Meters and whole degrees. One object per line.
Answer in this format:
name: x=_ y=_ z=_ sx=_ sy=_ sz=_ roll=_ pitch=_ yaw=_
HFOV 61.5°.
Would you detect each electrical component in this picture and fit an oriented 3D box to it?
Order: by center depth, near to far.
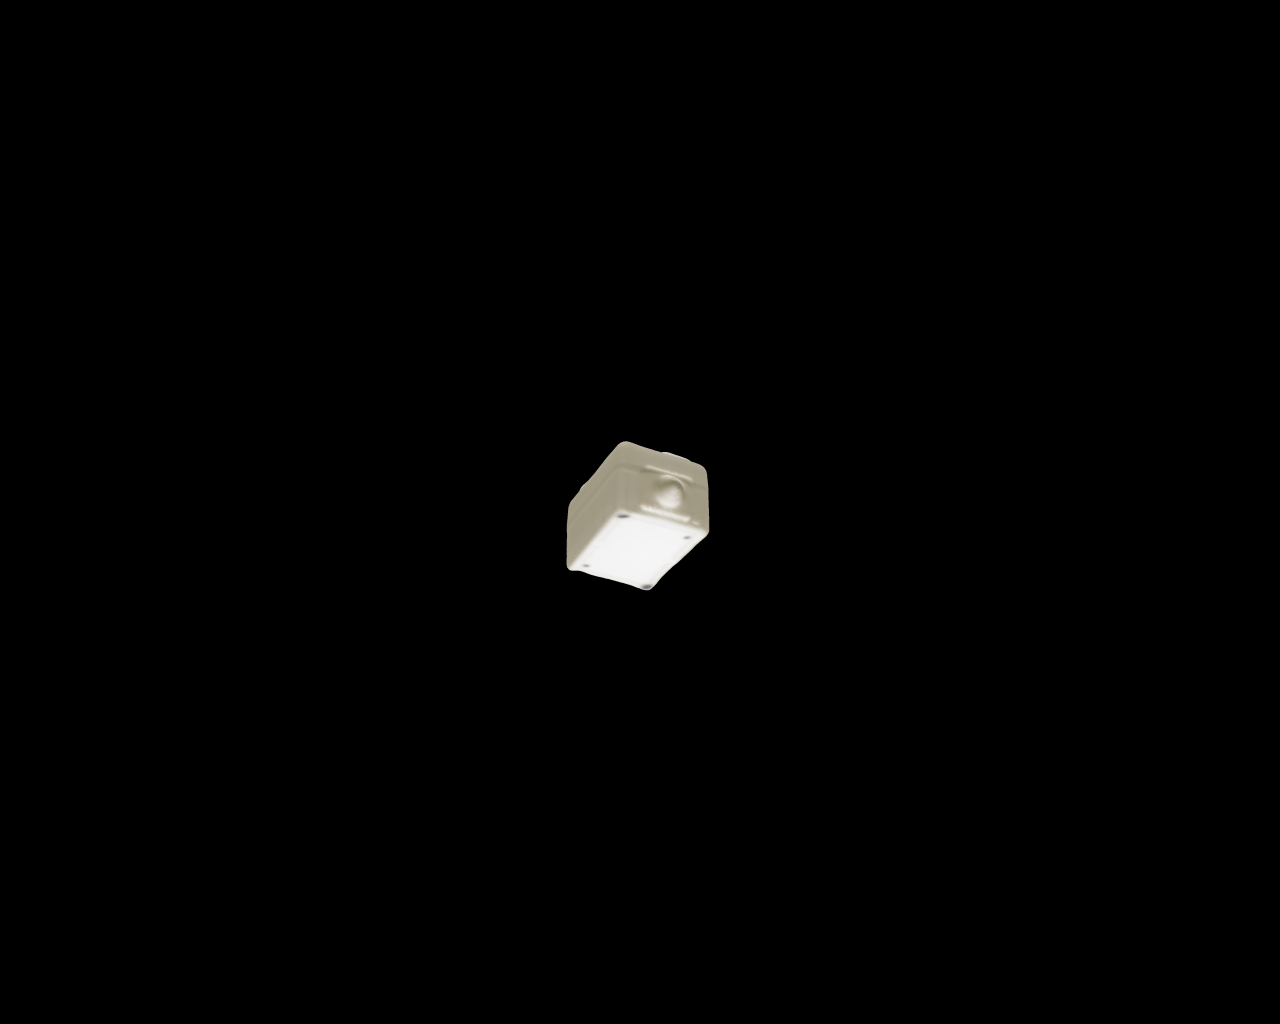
electrical component: x=0.001 y=-0.003 z=0.650 sx=0.062 sy=0.061 sz=0.096 roll=16 pitch=-37 yaw=-22
